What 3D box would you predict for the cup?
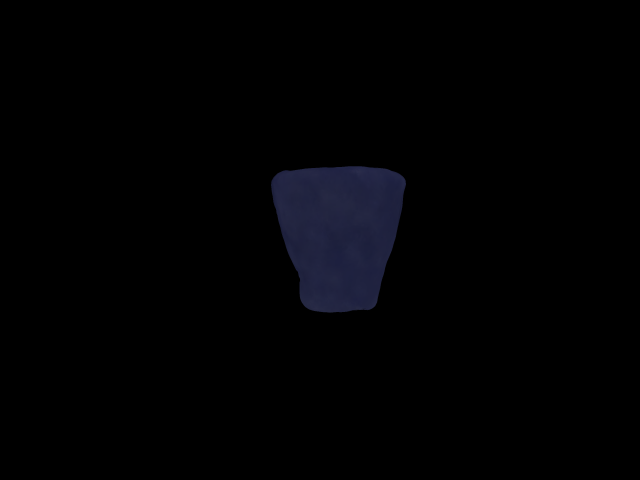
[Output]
[{"bbox_3d":[0.004,0.001,0.400,0.092,0.095,0.117,0,0,-39],"label":"cup"}]
